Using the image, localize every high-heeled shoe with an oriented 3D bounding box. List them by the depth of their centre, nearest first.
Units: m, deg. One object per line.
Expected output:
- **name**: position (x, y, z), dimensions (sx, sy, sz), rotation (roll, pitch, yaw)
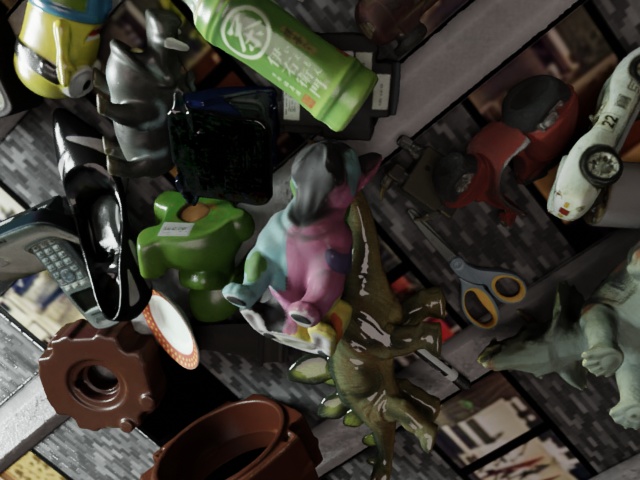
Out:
- **high-heeled shoe**: position (-0.268, -0.025, 0.626), dimensions (0.086, 0.145, 0.248), rotation (-22, 111, 11)

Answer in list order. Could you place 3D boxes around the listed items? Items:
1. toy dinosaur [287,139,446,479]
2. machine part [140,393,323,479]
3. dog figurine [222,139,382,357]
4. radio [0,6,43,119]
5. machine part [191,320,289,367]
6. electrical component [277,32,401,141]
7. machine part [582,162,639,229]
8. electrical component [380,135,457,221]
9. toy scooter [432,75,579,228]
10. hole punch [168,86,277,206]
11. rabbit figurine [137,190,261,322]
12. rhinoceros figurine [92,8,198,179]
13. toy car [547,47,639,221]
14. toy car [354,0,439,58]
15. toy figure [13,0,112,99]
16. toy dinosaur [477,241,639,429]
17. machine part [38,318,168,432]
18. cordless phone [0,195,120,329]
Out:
- **toy dinosaur**: position (0.057, 0.111, 0.678), dimensions (0.199, 0.105, 0.470), rotation (1, 101, 13)
- **machine part**: position (-0.116, 0.296, 0.701), dimensions (0.201, 0.201, 0.087), rotation (-32, 108, -32)
- **dog figurine**: position (-0.001, -0.002, 0.590), dimensions (0.109, 0.219, 0.191), rotation (14, 156, 21)
- **radio**: position (-0.424, -0.237, 0.589), dimensions (0.131, 0.073, 0.229), rotation (-14, 110, 9)
- **machine part**: position (-0.110, 0.136, 0.740), dimensions (0.139, 0.039, 0.084), rotation (6, 117, 0)
- **electrical component**: position (0.021, -0.170, 0.595), dimensions (0.134, 0.058, 0.114), rotation (5, 114, 2)
- **machine part**: position (0.395, -0.048, 0.609), dimensions (0.243, 0.079, 0.079), rotation (5, 112, 3)
- **electrical component**: position (0.120, -0.067, 0.641), dimensions (0.102, 0.045, 0.078), rotation (27, 83, -10)
- **toy scooter**: position (0.221, -0.085, 0.606), dimensions (0.184, 0.075, 0.135), rotation (-42, 126, 5)
- **hole punch**: position (-0.102, -0.110, 0.601), dimensions (0.116, 0.092, 0.142), rotation (8, 134, 4)
- **rabbit figurine**: position (-0.129, 0.029, 0.676), dimensions (0.159, 0.121, 0.170), rotation (-6, 130, -1)
- **rhinoceros figurine**: position (-0.190, -0.154, 0.594), dimensions (0.112, 0.073, 0.190), rotation (-2, 124, -24)
- **toy car**: position (0.297, -0.111, 0.555), dimensions (0.056, 0.073, 0.201), rotation (27, 80, 19)
- **toy car**: position (0.117, -0.272, 0.528), dimensions (0.202, 0.053, 0.089), rotation (-42, 102, -1)
- **toy figure**: position (-0.275, -0.239, 0.576), dimensions (0.089, 0.082, 0.180), rotation (26, 119, 11)
- **toy dinosaur**: position (0.358, 0.054, 0.578), dimensions (0.131, 0.192, 0.404), rotation (35, 120, -6)
- **machine part**: position (-0.310, 0.194, 0.768), dimensions (0.179, 0.056, 0.179), rotation (2, 111, 4)
- **cordless phone**: position (-0.350, 0.049, 0.699), dimensions (0.147, 0.089, 0.184), rotation (-21, 114, 11)
